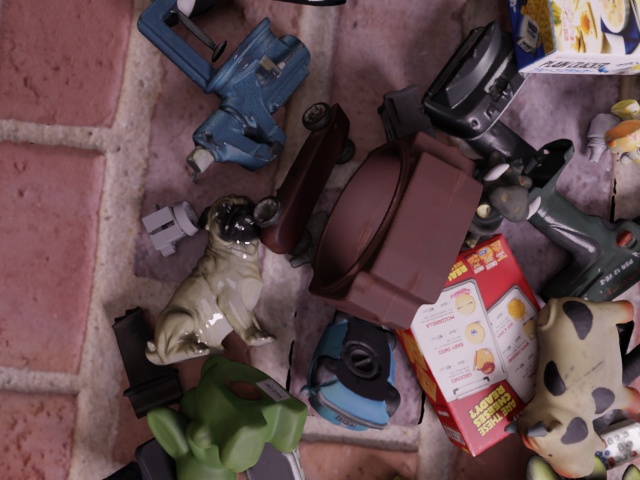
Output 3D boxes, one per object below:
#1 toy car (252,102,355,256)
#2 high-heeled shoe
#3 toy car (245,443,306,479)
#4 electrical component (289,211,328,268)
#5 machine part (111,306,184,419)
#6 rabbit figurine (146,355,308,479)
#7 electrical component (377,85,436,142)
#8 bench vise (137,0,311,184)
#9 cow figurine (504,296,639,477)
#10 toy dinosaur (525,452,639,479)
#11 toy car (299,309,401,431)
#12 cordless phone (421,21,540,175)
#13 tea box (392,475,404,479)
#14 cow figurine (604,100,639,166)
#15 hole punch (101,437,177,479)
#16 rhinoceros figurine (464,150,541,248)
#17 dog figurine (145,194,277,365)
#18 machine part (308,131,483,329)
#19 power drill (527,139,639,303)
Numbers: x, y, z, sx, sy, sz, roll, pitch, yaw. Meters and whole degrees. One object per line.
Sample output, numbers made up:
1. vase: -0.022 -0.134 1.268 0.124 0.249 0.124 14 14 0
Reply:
1. toy car: -0.019 -0.076 0.661 0.053 0.089 0.202 12 71 37
2. high-heeled shoe: -0.090 -0.311 0.706 0.249 0.086 0.145 -32 120 16
3. toy car: -0.052 0.307 0.677 0.073 0.056 0.201 -21 87 6
4. electrical component: -0.001 -0.002 0.703 0.094 0.021 0.063 -21 89 -2
5. machine part: -0.228 0.155 0.691 0.084 0.039 0.138 -19 90 4
6. rabbit figurine: -0.123 0.231 0.610 0.159 0.121 0.170 30 104 23
7. electrical component: 0.115 -0.128 0.684 0.048 0.075 0.119 -17 91 -1
8. bench vise: -0.130 -0.202 0.652 0.240 0.129 0.223 42 81 -16
9. cow figurine: 0.277 0.159 0.595 0.127 0.085 0.195 7 77 -5
10. toy dinosaur: 0.263 0.372 0.628 0.471 0.105 0.198 -38 103 -8
11. toy car: 0.030 0.164 0.652 0.109 0.162 0.103 27 125 -12
12. cordless phone: 0.239 -0.172 0.692 0.184 0.089 0.146 37 87 -10
13. tea box: 0.080 0.389 0.654 0.098 0.068 0.169 42 90 -20
14. cow figurine: 0.417 -0.139 0.669 0.167 0.068 0.098 -41 112 -21
15. hole punch: -0.201 0.305 0.642 0.092 0.142 0.116 -32 79 2
16. rhinoceros figurine: 0.194 -0.051 0.627 0.112 0.190 0.073 -43 97 14
17. dog figurine: -0.144 0.048 0.669 0.172 0.121 0.190 -11 78 -13
18. machine part: 0.073 -0.011 0.603 0.087 0.201 0.201 28 81 -15
19. power drill: 0.342 -0.029 0.673 0.207 0.086 0.232 43 92 -15
